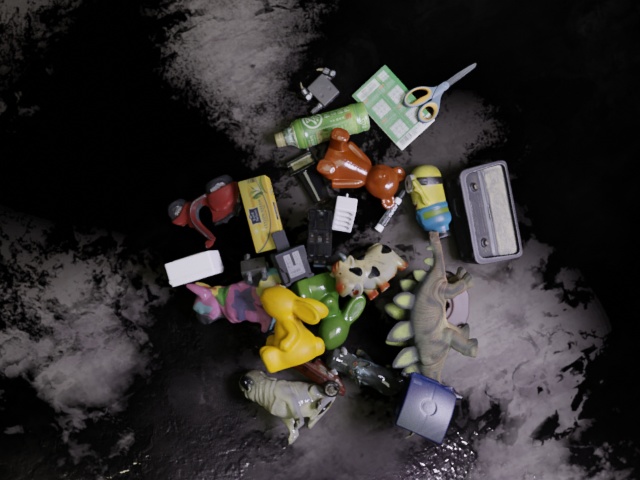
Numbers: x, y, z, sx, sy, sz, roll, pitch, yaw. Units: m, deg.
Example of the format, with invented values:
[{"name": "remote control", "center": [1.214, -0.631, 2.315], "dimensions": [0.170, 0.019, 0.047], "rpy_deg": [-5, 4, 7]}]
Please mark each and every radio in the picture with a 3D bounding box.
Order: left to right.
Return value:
[{"name": "radio", "center": [0.378, -0.061, 1.246], "dimensions": [0.131, 0.073, 0.229], "rpy_deg": [-12, 91, -17]}]

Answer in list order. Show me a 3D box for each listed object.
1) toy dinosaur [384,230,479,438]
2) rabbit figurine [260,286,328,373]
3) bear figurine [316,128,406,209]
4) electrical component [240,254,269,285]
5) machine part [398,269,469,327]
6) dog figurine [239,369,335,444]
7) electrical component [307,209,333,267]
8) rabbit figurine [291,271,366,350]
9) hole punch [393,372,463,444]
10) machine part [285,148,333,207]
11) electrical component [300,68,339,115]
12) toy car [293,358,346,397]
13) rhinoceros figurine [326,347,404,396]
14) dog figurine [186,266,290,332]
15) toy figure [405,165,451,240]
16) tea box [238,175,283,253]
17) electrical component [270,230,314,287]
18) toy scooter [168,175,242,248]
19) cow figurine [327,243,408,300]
[{"name": "toy dinosaur", "center": [0.247, 0.212, 1.209], "dimensions": [0.199, 0.105, 0.471], "rpy_deg": [-3, 89, 3]}, {"name": "rabbit figurine", "center": [-0.067, 0.177, 1.147], "dimensions": [0.162, 0.122, 0.173], "rpy_deg": [-20, 89, 19]}, {"name": "bear figurine", "center": [0.099, -0.157, 1.235], "dimensions": [0.196, 0.132, 0.120], "rpy_deg": [25, 83, 6]}, {"name": "electrical component", "center": [-0.148, 0.062, 1.221], "dimensions": [0.063, 0.094, 0.021], "rpy_deg": [-13, 130, -2]}, {"name": "machine part", "center": [0.270, 0.153, 1.279], "dimensions": [0.179, 0.056, 0.179], "rpy_deg": [0, 93, -1]}, {"name": "dog figurine", "center": [-0.078, 0.356, 1.280], "dimensions": [0.191, 0.172, 0.121], "rpy_deg": [42, 127, 24]}, {"name": "electrical component", "center": [-0.003, -0.004, 1.244], "dimensions": [0.058, 0.115, 0.134], "rpy_deg": [2, 91, 0]}, {"name": "rabbit figurine", "center": [0.022, 0.166, 1.254], "dimensions": [0.159, 0.121, 0.170], "rpy_deg": [-15, 79, -19]}, {"name": "hole punch", "center": [0.224, 0.356, 1.144], "dimensions": [0.142, 0.092, 0.115], "rpy_deg": [22, 98, 6]}, {"name": "machine part", "center": [-0.022, -0.144, 1.280], "dimensions": [0.084, 0.039, 0.139], "rpy_deg": [-31, 90, -7]}, {"name": "electrical component", "center": [0.001, -0.355, 1.267], "dimensions": [0.102, 0.045, 0.078], "rpy_deg": [-37, 90, 2]}, {"name": "toy car", "center": [-0.023, 0.296, 1.264], "dimensions": [0.202, 0.089, 0.053], "rpy_deg": [31, 97, 5]}, {"name": "rhinoceros figurine", "center": [0.102, 0.310, 1.259], "dimensions": [0.190, 0.112, 0.073], "rpy_deg": [28, 94, -9]}, {"name": "dog figurine", "center": [-0.195, 0.123, 1.258], "dimensions": [0.219, 0.108, 0.191], "rpy_deg": [22, 93, 2]}, {"name": "toy figure", "center": [0.260, -0.087, 1.259], "dimensions": [0.089, 0.082, 0.180], "rpy_deg": [-20, 84, -18]}, {"name": "tea box", "center": [-0.133, -0.060, 1.254], "dimensions": [0.068, 0.098, 0.169], "rpy_deg": [-14, 94, 1]}, {"name": "electrical component", "center": [-0.068, 0.036, 1.189], "dimensions": [0.075, 0.048, 0.119], "rpy_deg": [-18, 96, -20]}, {"name": "toy scooter", "center": [-0.256, -0.061, 1.266], "dimensions": [0.184, 0.075, 0.135], "rpy_deg": [-29, 91, 5]}, {"name": "cow figurine", "center": [0.102, 0.068, 1.222], "dimensions": [0.127, 0.195, 0.085], "rpy_deg": [48, 136, 7]}]
